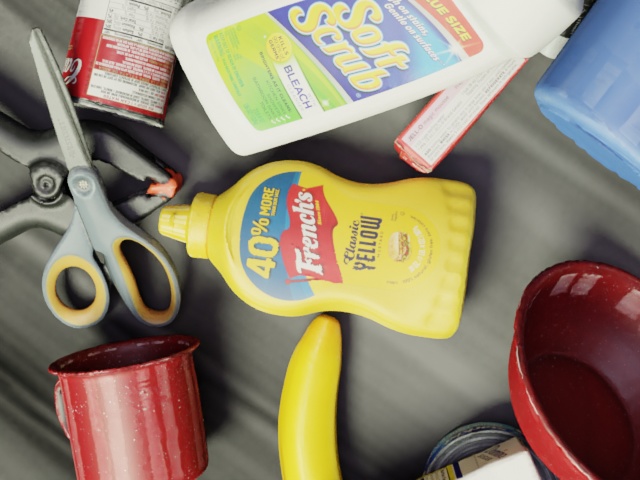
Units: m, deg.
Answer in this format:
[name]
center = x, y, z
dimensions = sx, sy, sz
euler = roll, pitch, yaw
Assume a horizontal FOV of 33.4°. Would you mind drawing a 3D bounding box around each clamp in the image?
[clamp]
center = -0.177, -0.029, 0.683
dimensions = 0.171, 0.039, 0.120
euler = 12, 110, 3

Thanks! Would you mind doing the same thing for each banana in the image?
[banana]
center = 0.010, 0.149, 0.675
dimensions = 0.069, 0.037, 0.198
euler = -20, 91, -9

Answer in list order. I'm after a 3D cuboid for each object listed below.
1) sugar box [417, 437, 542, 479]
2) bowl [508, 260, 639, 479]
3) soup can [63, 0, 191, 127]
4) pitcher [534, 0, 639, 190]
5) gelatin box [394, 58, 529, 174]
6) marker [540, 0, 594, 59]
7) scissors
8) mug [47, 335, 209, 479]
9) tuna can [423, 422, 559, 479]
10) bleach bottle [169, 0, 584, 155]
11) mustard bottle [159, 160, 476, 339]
[sugar box]
center = 0.057, 0.194, 0.630
dimensions = 0.176, 0.048, 0.093
euler = -23, 91, 1
[bowl]
center = 0.166, 0.094, 0.623
dimensions = 0.162, 0.161, 0.055
euler = 42, 137, 2
[soup can]
center = -0.117, -0.127, 0.659
dimensions = 0.068, 0.068, 0.102
euler = 14, 93, 4
[pitcher]
center = 0.241, -0.139, 0.594
dimensions = 0.145, 0.149, 0.243
euler = 38, 98, 2
[gelatin box]
center = 0.083, -0.080, 0.641
dimensions = 0.030, 0.073, 0.089
euler = 41, 94, 1
[marker]
center = 0.164, -0.163, 0.631
dimensions = 0.020, 0.020, 0.121
euler = 30, 122, 3
[scissors]
center = -0.156, -0.022, 0.653
dimensions = 0.096, 0.016, 0.201
euler = -24, 114, 13
[mug]
center = -0.123, 0.109, 0.664
dimensions = 0.117, 0.093, 0.081
euler = -4, 97, 36
[tuna can]
center = 0.106, 0.158, 0.666
dimensions = 0.086, 0.033, 0.086
euler = 0, 92, 5
[bleach bottle]
center = 0.039, -0.126, 0.585
dimensions = 0.251, 0.068, 0.102
euler = -16, 109, 35
[mustard bottle]
center = -0.004, 0.001, 0.658
dimensions = 0.191, 0.058, 0.096
euler = 8, 83, 5
